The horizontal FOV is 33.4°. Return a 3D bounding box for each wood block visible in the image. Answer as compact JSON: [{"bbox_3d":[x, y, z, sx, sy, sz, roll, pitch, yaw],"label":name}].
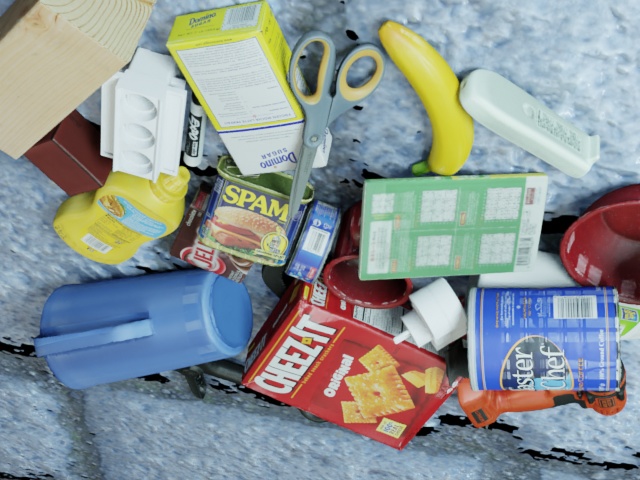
[{"bbox_3d":[-0.251,-0.169,0.972,0.090,0.090,0.207,35,139,-26],"label":"wood block"}]

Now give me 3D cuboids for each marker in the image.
[{"bbox_3d":[-0.121,-0.117,1.054,0.020,0.020,0.121,16,144,-1],"label":"marker"}]

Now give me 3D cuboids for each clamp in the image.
[{"bbox_3d":[-0.022,0.063,1.242,0.165,0.036,0.210,-5,138,23],"label":"clamp"},{"bbox_3d":[-0.172,0.169,1.438,0.120,0.039,0.171,-27,129,36],"label":"clamp"}]

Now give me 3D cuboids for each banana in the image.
[{"bbox_3d":[0.101,-0.117,0.958,0.070,0.037,0.198,0,142,16],"label":"banana"}]

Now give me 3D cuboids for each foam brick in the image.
[{"bbox_3d":[-0.259,-0.092,1.109,0.051,0.053,0.078,-14,134,34],"label":"foam brick"}]

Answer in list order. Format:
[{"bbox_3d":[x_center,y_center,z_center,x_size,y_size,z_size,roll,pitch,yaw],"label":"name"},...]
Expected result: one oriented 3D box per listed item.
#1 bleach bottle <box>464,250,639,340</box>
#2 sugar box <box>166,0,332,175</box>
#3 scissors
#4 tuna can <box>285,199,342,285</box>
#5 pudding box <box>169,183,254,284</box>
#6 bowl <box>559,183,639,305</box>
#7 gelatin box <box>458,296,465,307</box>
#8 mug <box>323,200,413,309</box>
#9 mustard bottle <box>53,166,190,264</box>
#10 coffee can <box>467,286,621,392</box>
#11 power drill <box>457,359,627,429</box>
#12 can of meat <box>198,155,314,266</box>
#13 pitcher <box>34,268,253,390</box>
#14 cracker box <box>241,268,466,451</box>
[{"bbox_3d":[0.284,0.067,1.119,0.251,0.068,0.103,11,144,2],"label":"bleach bottle"},{"bbox_3d":[-0.061,-0.135,0.986,0.093,0.048,0.176,-4,143,21],"label":"sugar box"},{"bbox_3d":[0.012,-0.104,0.976,0.096,0.016,0.202,-10,133,-8],"label":"scissors"},{"bbox_3d":[-0.007,0.001,1.114,0.033,0.086,0.086,21,144,-4],"label":"tuna can"},{"bbox_3d":[-0.110,-0.005,1.181,0.090,0.039,0.114,22,143,-8],"label":"pudding box"},{"bbox_3d":[0.312,-0.004,1.017,0.162,0.055,0.162,10,144,7],"label":"bowl"},{"bbox_3d":[0.201,0.097,1.215,0.073,0.030,0.089,-2,141,24],"label":"gelatin box"},{"bbox_3d":[0.053,0.006,1.101,0.093,0.081,0.117,-2,141,21],"label":"mug"},{"bbox_3d":[-0.203,-0.036,1.158,0.096,0.058,0.192,35,140,-27],"label":"mustard bottle"},{"bbox_3d":[0.217,0.096,1.039,0.140,0.102,0.103,-2,141,13],"label":"coffee can"},{"bbox_3d":[0.255,0.165,1.221,0.188,0.057,0.184,-8,151,17],"label":"power drill"},{"bbox_3d":[-0.068,-0.028,1.092,0.102,0.057,0.084,19,114,-5],"label":"can of meat"},{"bbox_3d":[-0.212,0.103,1.280,0.243,0.149,0.145,-11,133,27],"label":"pitcher"},{"bbox_3d":[0.041,0.138,1.214,0.213,0.072,0.164,24,129,-12],"label":"cracker box"}]
